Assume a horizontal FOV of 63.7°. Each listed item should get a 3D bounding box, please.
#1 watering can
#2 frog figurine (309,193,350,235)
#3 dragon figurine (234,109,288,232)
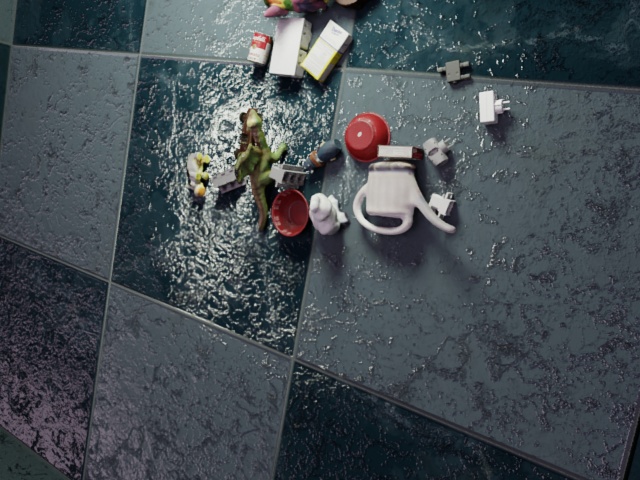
[{"bbox_3d":[0.244,-0.125,1.519,0.348,0.104,0.224,5,93,39],"label":"watering can"},{"bbox_3d":[0.005,-0.082,1.637,0.122,0.160,0.138,-17,83,32],"label":"frog figurine"},{"bbox_3d":[-0.222,-0.228,1.730,0.122,0.243,0.410,6,92,26],"label":"dragon figurine"}]
